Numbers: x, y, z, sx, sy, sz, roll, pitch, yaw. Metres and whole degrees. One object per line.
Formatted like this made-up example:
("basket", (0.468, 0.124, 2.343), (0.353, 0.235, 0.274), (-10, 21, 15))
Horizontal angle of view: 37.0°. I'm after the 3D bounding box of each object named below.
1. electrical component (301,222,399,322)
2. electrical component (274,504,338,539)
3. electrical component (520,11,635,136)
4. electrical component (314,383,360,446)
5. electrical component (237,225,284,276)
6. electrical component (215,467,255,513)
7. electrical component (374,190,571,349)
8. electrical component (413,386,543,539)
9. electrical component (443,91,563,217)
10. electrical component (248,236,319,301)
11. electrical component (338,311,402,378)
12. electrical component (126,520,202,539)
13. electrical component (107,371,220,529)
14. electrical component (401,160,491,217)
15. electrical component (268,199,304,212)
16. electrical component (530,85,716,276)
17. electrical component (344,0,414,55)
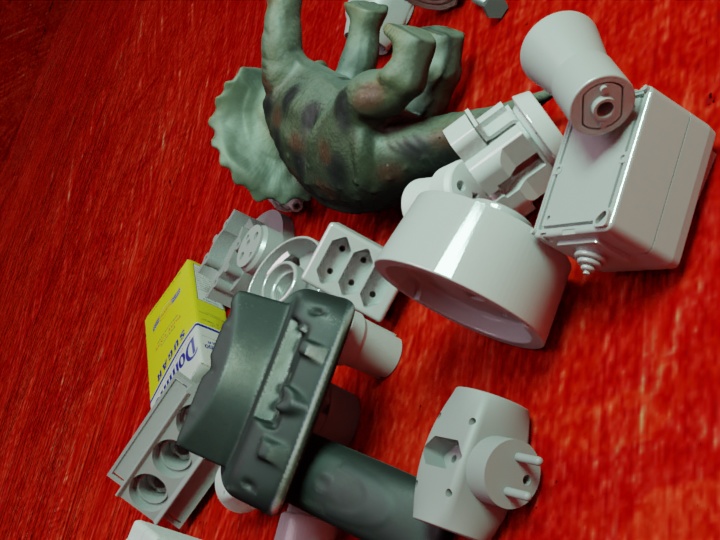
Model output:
("electrical component", (0.000, 0.000, 0.796), (0.047, 0.066, 0.077), (-62, -3, 4))
("electrical component", (-0.034, 0.170, 0.726), (0.040, 0.040, 0.078), (-20, 50, 55))
("electrical component", (0.113, -0.099, 0.551), (0.044, 0.044, 0.065), (-51, 34, 25))
("electrical component", (-0.033, 0.104, 0.773), (0.055, 0.047, 0.055), (-43, 33, 37))
("electrical component", (-0.074, -0.010, 0.943), (0.045, 0.055, 0.045), (-43, 33, 37))
("electrical component", (-0.070, 0.138, 0.815), (0.077, 0.043, 0.079), (-32, 41, 48))
("electrical component", (0.069, -0.006, 0.621), (0.108, 0.108, 0.060), (6, 67, 63))
("electrical component", (0.071, 0.108, 0.583), (0.079, 0.043, 0.077), (-3, 64, 61))
("electrical component", (0.097, -0.074, 0.670), (0.057, 0.078, 0.058), (-36, 35, 12))
("electrical component", (-0.045, 0.024, 0.878), (0.099, 0.064, 0.099), (-26, 47, 33))
("electrical component", (0.001, 0.053, 0.758), (0.040, 0.046, 0.040), (-42, 33, 37))
("electrical component", (-0.142, 0.231, 0.806), (0.061, 0.096, 0.061), (4, 70, 62))
("electrical component", (-0.151, 0.150, 0.925), (0.121, 0.079, 0.063), (-54, -1, 20))
("electrical component", (0.062, -0.048, 0.739), (0.055, 0.045, 0.045), (-21, 49, 54))
("electrical component", (-0.067, -0.070, 1.009), (0.035, 0.035, 0.061), (-59, 29, 11))
("electrical component", (0.139, -0.038, 0.566), (0.062, 0.061, 0.096), (-4, 63, 61))
("electrical component", (0.012, -0.243, 1.004), (0.079, 0.044, 0.077), (8, 74, 63))
